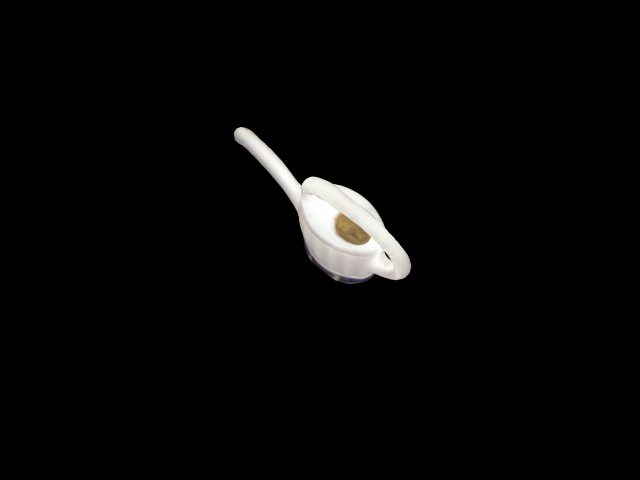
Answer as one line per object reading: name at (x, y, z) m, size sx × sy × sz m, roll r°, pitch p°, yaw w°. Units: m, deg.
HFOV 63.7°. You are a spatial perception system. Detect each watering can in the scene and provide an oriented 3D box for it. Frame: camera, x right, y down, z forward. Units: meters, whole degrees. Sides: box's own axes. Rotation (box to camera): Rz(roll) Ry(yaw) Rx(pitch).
watering can at (0.003, -0.043, 0.850) m, size 0.350 × 0.105 × 0.220 m, roll 39°, pitch -18°, yaw 16°
